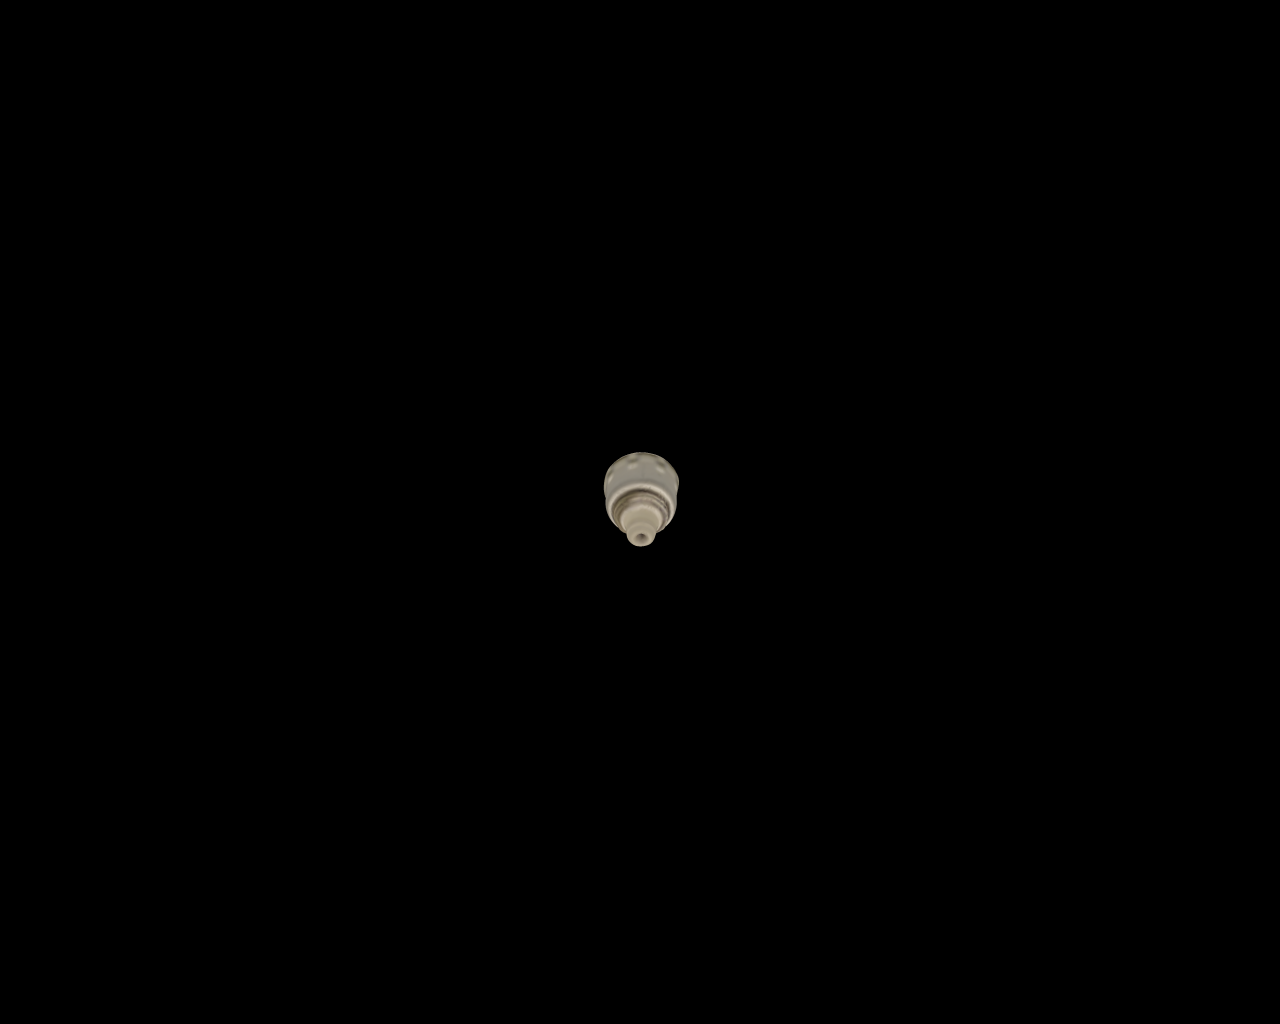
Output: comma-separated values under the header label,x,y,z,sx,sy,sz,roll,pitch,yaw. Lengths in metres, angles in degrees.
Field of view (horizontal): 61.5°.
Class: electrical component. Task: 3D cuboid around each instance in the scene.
label,x,y,z,sx,sy,sz,roll,pitch,yaw
electrical component,0.001,-0.003,0.650,0.048,0.048,0.062,0,39,0
